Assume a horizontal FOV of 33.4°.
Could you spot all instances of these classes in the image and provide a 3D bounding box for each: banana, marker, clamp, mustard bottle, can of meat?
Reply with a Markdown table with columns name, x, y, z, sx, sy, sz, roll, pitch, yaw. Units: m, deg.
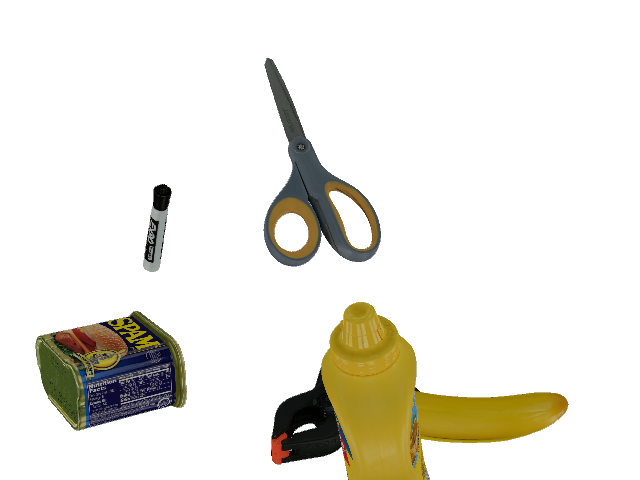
| name | x | y | z | sx | sy | sz | roll | pitch | yaw |
| --- | --- | --- | --- | --- | --- | --- | --- | --- | --- |
| banana | 0.112 | 0.138 | 0.882 | 0.198 | 0.037 | 0.069 | 8 | 35 | -1 |
| marker | -0.177 | -0.014 | 1.154 | 0.020 | 0.121 | 0.020 | 9 | 43 | -9 |
| clamp | 0.005 | 0.167 | 1.091 | 0.171 | 0.039 | 0.120 | -21 | 32 | -35 |
| mustard bottle | 0.036 | 0.114 | 0.672 | 0.058 | 0.191 | 0.096 | -7 | 39 | 5 |
| can of meat | -0.162 | 0.099 | 0.818 | 0.083 | 0.057 | 0.102 | -12 | 20 | -30 |

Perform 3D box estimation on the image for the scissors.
| name | x | y | z | sx | sy | sz | roll | pitch | yaw |
| --- | --- | --- | --- | --- | --- | --- | --- | --- | --- |
| scissors | -0.028 | -0.057 | 0.833 | 0.096 | 0.202 | 0.016 | -26 | -25 | -20 |
